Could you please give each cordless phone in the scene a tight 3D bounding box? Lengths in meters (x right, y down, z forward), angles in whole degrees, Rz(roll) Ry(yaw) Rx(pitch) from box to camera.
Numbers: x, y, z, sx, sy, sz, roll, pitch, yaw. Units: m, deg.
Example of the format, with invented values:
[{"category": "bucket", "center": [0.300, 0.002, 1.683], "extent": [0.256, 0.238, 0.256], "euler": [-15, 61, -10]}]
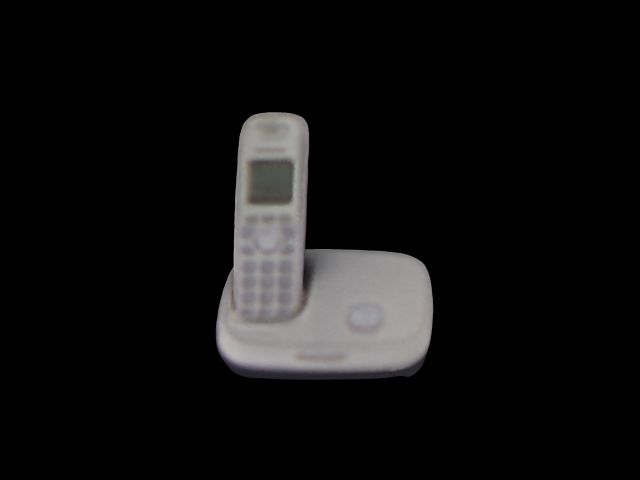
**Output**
[{"category": "cordless phone", "center": [0.004, 0.001, 0.400], "extent": [0.147, 0.185, 0.094], "euler": [0, 2, 4]}]
